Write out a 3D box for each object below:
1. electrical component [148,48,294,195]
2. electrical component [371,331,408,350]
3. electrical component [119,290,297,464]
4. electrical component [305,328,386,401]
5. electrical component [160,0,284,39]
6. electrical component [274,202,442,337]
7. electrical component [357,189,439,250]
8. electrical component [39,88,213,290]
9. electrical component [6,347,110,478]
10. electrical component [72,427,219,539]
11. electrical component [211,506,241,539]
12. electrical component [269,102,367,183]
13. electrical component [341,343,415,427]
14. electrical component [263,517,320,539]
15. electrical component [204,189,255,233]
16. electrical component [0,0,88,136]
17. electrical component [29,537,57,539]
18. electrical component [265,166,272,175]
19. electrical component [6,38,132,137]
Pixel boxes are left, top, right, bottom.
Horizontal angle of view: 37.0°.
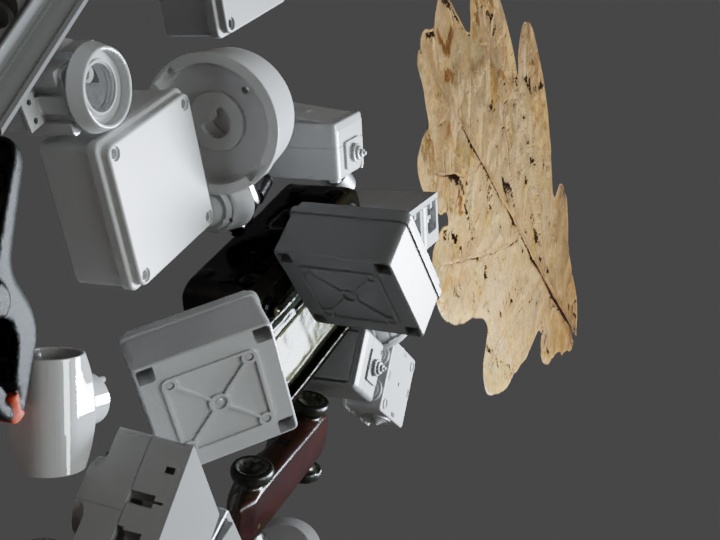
[{"bbox_3d":[-0.102,-0.117,0.819,0.060,0.108,0.108,-51,140,-63],"label":"electrical component"},{"bbox_3d":[0.014,0.046,1.163,0.080,0.080,0.051,-65,144,-40],"label":"electrical component"},{"bbox_3d":[-0.114,0.085,0.817,0.056,0.109,0.108,-127,-159,-54],"label":"electrical component"},{"bbox_3d":[-0.022,0.089,1.059,0.061,0.096,0.061,49,50,-60],"label":"electrical component"},{"bbox_3d":[-0.111,-0.246,0.833,0.108,0.056,0.108,-51,140,-54],"label":"electrical component"},{"bbox_3d":[0.000,0.000,0.895,0.056,0.109,0.108,-67,150,-30],"label":"electrical component"},{"bbox_3d":[0.018,-0.037,1.139,0.150,0.089,0.061,-38,128,-61],"label":"electrical component"},{"bbox_3d":[-0.160,-0.059,0.752,0.108,0.056,0.108,-53,141,-53],"label":"electrical component"},{"bbox_3d":[-0.194,0.089,0.715,0.079,0.043,0.077,-16,109,-67],"label":"electrical component"},{"bbox_3d":[-0.151,0.183,0.759,0.150,0.062,0.089,90,15,-60],"label":"electrical component"},{"bbox_3d":[-0.136,0.242,0.860,0.096,0.061,0.061,-63,149,-43],"label":"electrical component"},{"bbox_3d":[-0.039,-0.117,0.977,0.062,0.096,0.061,-41,132,-60],"label":"electrical component"},{"bbox_3d":[0.023,0.129,1.239,0.099,0.048,0.099,49,50,-60],"label":"electrical component"},{"bbox_3d":[-0.071,0.276,1.003,0.051,0.080,0.080,76,28,-50],"label":"electrical component"},{"bbox_3d":[-0.118,-0.050,0.875,0.078,0.040,0.040,-24,117,-64],"label":"electrical component"},{"bbox_3d":[-0.209,-0.127,0.601,0.063,0.079,0.121,115,-4,-57],"label":"electrical component"},{"bbox_3d":[-0.207,0.207,0.693,0.055,0.055,0.047,-53,138,-52],"label":"electrical component"},{"bbox_3d":[-0.096,-0.113,0.895,0.078,0.058,0.057,48,48,-60],"label":"electrical component"},{"bbox_3d":[-0.183,-0.116,0.683,0.078,0.057,0.058,-59,146,-47],"label":"electrical component"}]
